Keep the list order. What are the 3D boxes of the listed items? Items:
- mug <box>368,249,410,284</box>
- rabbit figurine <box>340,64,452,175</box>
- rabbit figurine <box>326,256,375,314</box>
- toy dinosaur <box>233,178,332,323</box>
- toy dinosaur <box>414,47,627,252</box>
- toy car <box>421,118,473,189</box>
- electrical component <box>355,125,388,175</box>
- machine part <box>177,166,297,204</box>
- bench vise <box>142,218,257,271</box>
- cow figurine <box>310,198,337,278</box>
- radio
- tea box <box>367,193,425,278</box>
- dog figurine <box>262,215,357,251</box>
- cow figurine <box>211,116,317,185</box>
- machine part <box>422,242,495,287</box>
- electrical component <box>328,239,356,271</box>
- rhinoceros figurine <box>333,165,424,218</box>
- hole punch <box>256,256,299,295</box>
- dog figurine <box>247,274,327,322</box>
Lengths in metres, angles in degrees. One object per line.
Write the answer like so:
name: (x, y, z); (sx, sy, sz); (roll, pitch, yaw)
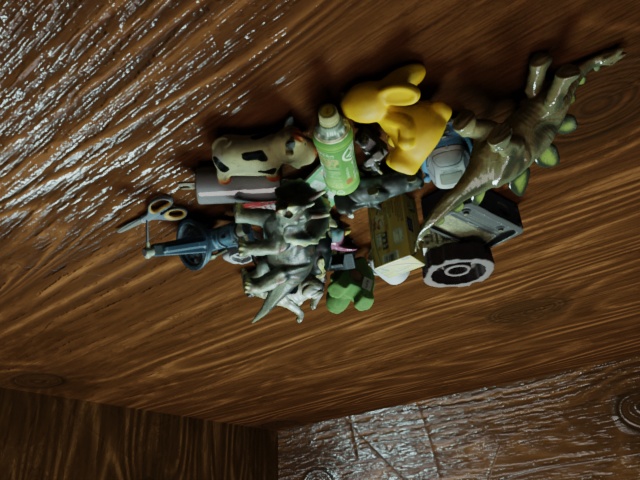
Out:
mug: (0.169, 0.060, 1.429); (0.110, 0.081, 0.107); (-10, 142, 43)
rabbit figurine: (0.122, -0.211, 0.902); (0.173, 0.122, 0.162); (25, 143, -9)
rabbit figurine: (0.061, 0.122, 1.428); (0.121, 0.159, 0.170); (19, 141, -15)
toy dinosaur: (-0.071, 0.026, 1.093); (0.192, 0.131, 0.404); (-6, 140, -6)
toy dinosaur: (0.321, -0.154, 0.929); (0.471, 0.105, 0.198); (-39, 138, 13)
toy car: (0.247, -0.153, 1.022); (0.109, 0.103, 0.161); (-11, 152, 11)
electrical component: (0.094, -0.167, 0.990); (0.078, 0.102, 0.045); (32, 114, -19)
machine part: (-0.161, -0.112, 1.079); (0.243, 0.079, 0.079); (-3, 151, -3)
bench vise: (-0.271, 0.008, 1.197); (0.224, 0.128, 0.240); (1, -172, 43)
cow figurine: (-0.004, -0.004, 1.160); (0.068, 0.098, 0.167); (-2, 124, -12)
radio: (0.354, -0.054, 1.236); (0.229, 0.073, 0.131); (18, 146, -36)
tea box: (0.167, -0.013, 1.193); (0.098, 0.170, 0.068); (-23, 144, 33)
dog figurine: (-0.025, 0.025, 1.293); (0.219, 0.109, 0.191); (-5, 127, -5)
cow figurine: (-0.103, -0.165, 0.990); (0.195, 0.085, 0.127); (-2, 157, -1)
machine part: (0.337, 0.060, 1.319); (0.179, 0.056, 0.179); (-1, 153, -1)
electrical component: (0.052, 0.048, 1.342); (0.075, 0.119, 0.047); (-10, 119, 8)
rhinoceros figurine: (0.118, -0.109, 1.106); (0.190, 0.073, 0.112); (-21, 162, 7)
hole punch: (-0.111, 0.082, 1.406); (0.142, 0.115, 0.092); (6, 177, -7)
dog figurine: (-0.097, 0.118, 1.491); (0.190, 0.121, 0.172); (32, 104, -21)
